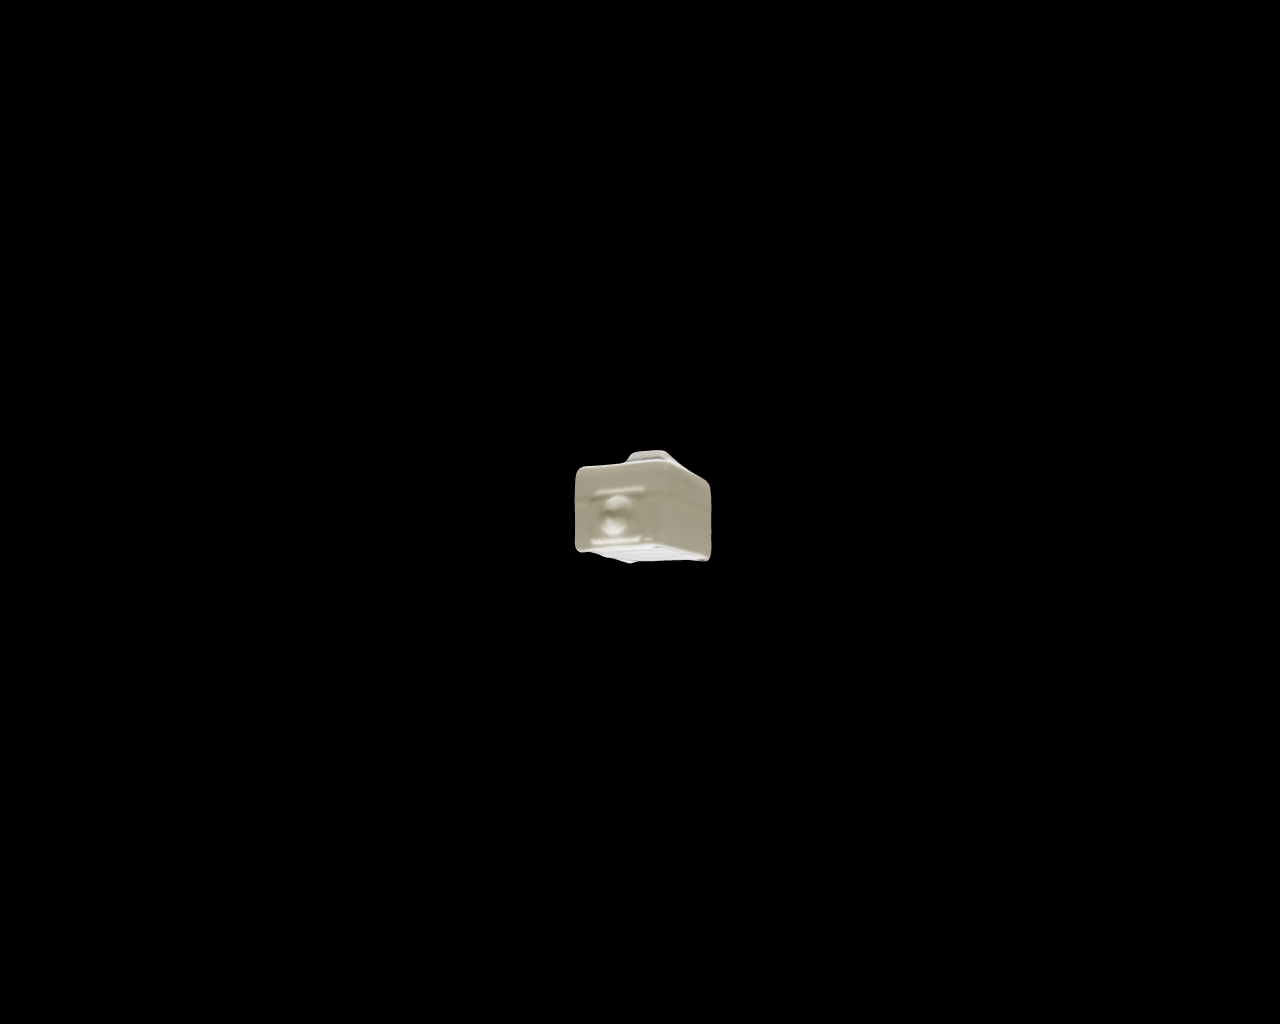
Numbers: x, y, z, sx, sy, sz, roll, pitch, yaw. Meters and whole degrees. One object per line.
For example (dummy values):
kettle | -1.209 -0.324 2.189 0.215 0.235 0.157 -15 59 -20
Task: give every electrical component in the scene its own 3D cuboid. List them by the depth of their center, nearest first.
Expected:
electrical component | 0.001 -0.003 0.650 0.062 0.061 0.096 -4 -10 23
